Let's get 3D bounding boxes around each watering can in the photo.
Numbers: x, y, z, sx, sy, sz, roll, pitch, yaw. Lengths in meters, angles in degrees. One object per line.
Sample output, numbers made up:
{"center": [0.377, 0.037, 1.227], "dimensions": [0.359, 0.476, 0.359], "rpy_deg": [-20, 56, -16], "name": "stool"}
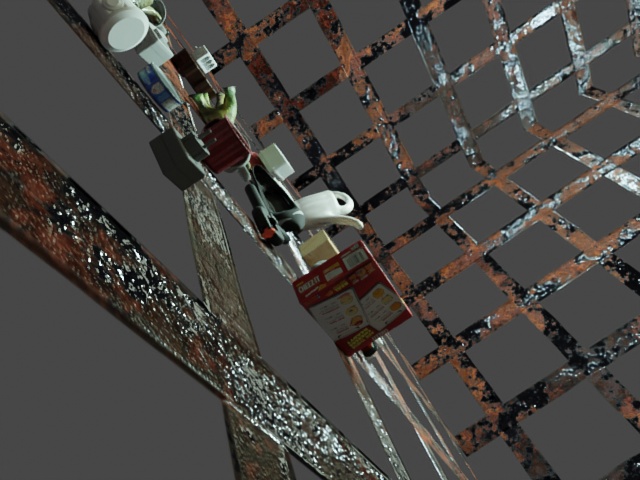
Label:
{"center": [0.005, -0.082, 1.636], "dimensions": [0.353, 0.225, 0.102], "rpy_deg": [-117, -170, -66], "name": "watering can"}

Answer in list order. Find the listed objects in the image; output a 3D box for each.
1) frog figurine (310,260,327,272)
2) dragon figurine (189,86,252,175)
{"center": [0.022, 0.121, 1.166], "dimensions": [0.138, 0.124, 0.156], "rpy_deg": [48, -35, 8], "name": "frog figurine"}
{"center": [-0.241, -0.281, 1.354], "dimensions": [0.415, 0.122, 0.240], "rpy_deg": [-104, 177, -75], "name": "dragon figurine"}
